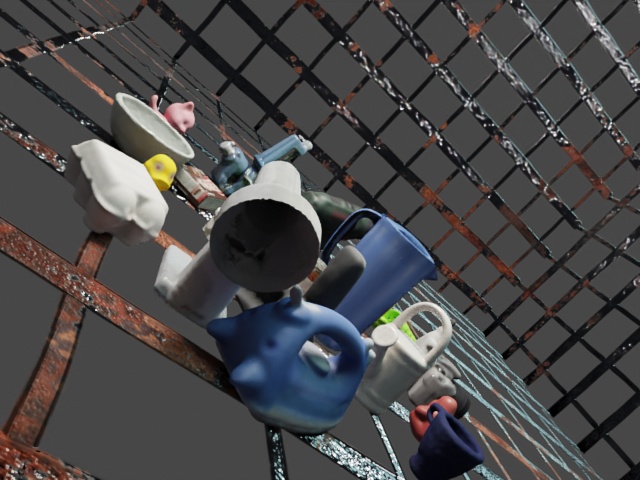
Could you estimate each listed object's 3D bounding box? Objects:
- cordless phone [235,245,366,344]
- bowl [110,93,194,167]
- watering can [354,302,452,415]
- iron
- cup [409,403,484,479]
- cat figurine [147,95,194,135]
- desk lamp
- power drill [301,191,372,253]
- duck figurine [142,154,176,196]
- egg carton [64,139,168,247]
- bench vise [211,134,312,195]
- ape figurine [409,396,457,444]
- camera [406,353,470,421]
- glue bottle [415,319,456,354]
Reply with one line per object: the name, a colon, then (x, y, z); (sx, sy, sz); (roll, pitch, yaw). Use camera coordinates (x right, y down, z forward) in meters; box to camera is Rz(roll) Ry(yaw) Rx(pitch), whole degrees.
cordless phone: (-0.022, 0.063, 0.832); (0.147, 0.185, 0.094); (50, 11, 35)
bowl: (-0.311, -0.179, 1.018); (0.168, 0.074, 0.167); (43, 9, -8)
watering can: (0.130, 0.183, 0.927); (0.101, 0.194, 0.173); (46, 9, 14)
iron: (-0.005, 0.143, 0.687); (0.259, 0.141, 0.118); (35, 13, -46)
cup: (0.174, 0.310, 0.857); (0.092, 0.095, 0.117); (37, 11, -37)
cat figurine: (-0.318, -0.257, 1.199); (0.067, 0.117, 0.128); (50, 11, 34)
desk lamp: (-0.097, 0.004, 0.687); (0.118, 0.213, 0.203); (40, 10, -22)
power drill: (0.011, 0.004, 1.168); (0.231, 0.208, 0.075); (35, 12, -43)
duck figurine: (-0.251, -0.091, 0.849); (0.078, 0.086, 0.104); (36, 12, -40)
egg carton: (-0.259, -0.061, 0.727); (0.150, 0.069, 0.108); (51, 11, 36)
bench vise: (-0.127, -0.172, 1.325); (0.121, 0.219, 0.208); (49, 10, 31)
ape figurine: (0.200, 0.308, 0.991); (0.078, 0.092, 0.076); (42, 9, -10)
camera: (0.255, 0.311, 1.188); (0.137, 0.100, 0.143); (43, 9, -5)
glue bottle: (0.214, 0.224, 1.170); (0.037, 0.173, 0.078); (42, 9, -9)
